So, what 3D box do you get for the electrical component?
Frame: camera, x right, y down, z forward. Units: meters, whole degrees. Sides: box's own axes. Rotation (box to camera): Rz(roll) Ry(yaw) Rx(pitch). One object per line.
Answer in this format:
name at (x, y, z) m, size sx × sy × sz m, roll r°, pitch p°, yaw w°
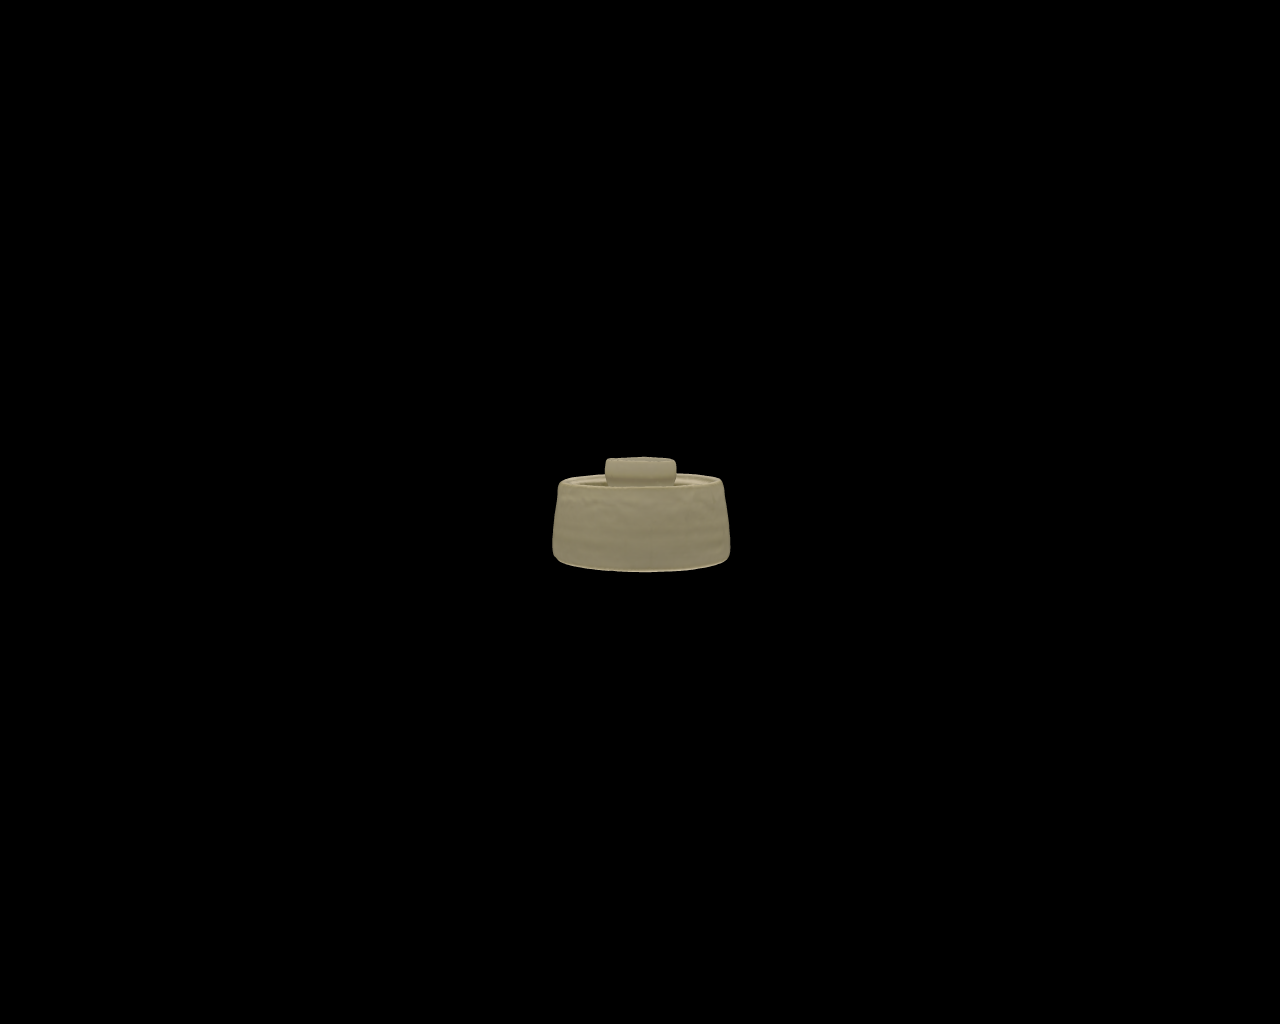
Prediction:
electrical component at (0.001, -0.003, 0.650) m, size 0.108 × 0.060 × 0.108 m, roll 0°, pitch 7°, yaw 0°
